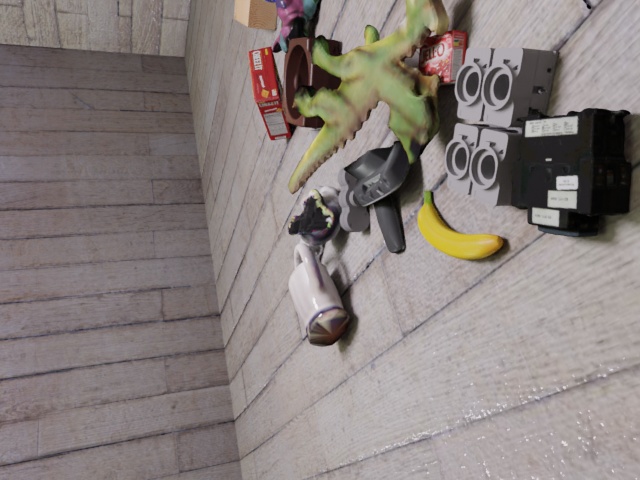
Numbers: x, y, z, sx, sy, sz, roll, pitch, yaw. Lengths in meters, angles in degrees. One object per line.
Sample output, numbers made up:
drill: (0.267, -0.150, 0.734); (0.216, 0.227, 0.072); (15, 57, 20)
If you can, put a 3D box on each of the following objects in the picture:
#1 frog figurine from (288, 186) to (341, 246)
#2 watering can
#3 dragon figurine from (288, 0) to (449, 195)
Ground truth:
frog figurine: (0.004, -0.060, 1.195); (0.123, 0.136, 0.161); (14, 12, 11)
watering can: (-0.011, 0.154, 1.233); (0.104, 0.229, 0.339); (-17, -35, -11)
dragon figurine: (0.080, -0.206, 0.818); (0.122, 0.403, 0.246); (-3, 33, -41)
